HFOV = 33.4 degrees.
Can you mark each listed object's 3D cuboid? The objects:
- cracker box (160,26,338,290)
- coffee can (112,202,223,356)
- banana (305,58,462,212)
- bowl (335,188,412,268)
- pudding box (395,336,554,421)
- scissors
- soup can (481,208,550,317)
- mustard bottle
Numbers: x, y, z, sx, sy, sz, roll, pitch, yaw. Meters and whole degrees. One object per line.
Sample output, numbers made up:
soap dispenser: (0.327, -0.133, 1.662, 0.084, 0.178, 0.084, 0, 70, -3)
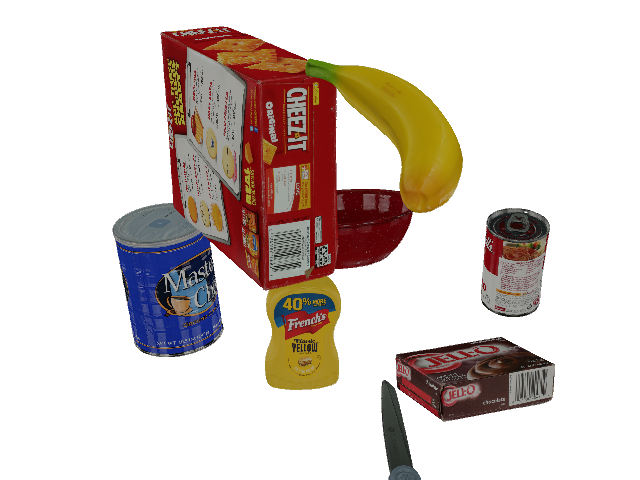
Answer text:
cracker box: (-0.060, -0.076, 0.871, 0.072, 0.164, 0.214, -11, 24, -24)
coffee can: (-0.167, 0.042, 1.178, 0.103, 0.140, 0.103, -5, 25, 2)
banana: (0.051, -0.068, 0.678, 0.069, 0.037, 0.198, -8, 32, -17)
bowl: (0.023, -0.010, 1.087, 0.162, 0.055, 0.162, -5, 14, 1)
pudding box: (0.135, 0.120, 0.940, 0.113, 0.039, 0.090, -5, 13, -21)
scissors: (0.066, 0.149, 0.609, 0.096, 0.016, 0.201, 11, 31, 8)
soup can: (0.213, 0.025, 1.175, 0.068, 0.102, 0.068, -1, 33, 0)
mustard bottle: (-0.022, 0.096, 1.373, 0.096, 0.192, 0.058, -1, 20, -7)
